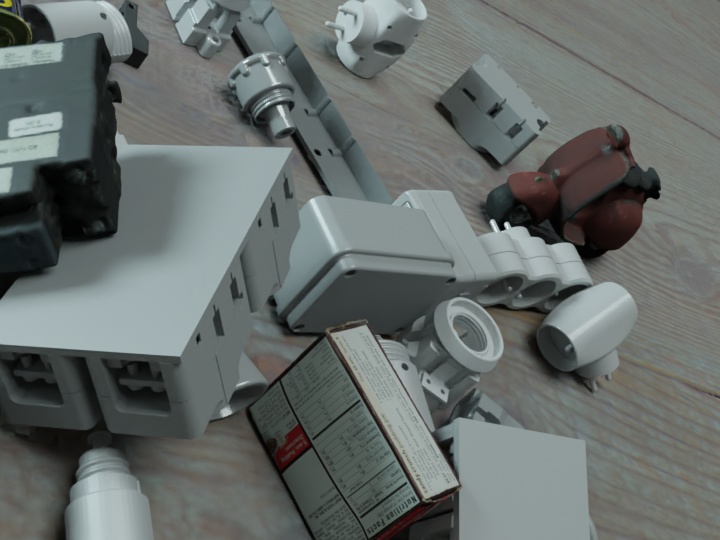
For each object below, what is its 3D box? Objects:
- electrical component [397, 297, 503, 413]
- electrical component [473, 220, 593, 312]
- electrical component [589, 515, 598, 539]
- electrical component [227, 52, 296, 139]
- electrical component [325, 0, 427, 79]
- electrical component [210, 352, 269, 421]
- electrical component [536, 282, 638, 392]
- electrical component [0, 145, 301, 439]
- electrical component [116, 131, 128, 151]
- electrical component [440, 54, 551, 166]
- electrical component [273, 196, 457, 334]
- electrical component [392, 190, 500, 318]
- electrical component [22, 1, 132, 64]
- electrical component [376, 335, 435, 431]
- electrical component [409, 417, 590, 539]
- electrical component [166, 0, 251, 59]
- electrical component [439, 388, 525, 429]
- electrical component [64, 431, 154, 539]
[{"bbox_3d":[0.063,0.056,0.753,0.058,0.057,0.078,37,36,-14],"label":"electrical component"},{"bbox_3d":[0.130,-0.011,0.892,0.138,0.052,0.073,6,51,-43],"label":"electrical component"},{"bbox_3d":[0.122,0.177,0.705,0.055,0.047,0.055,28,39,-25],"label":"electrical component"},{"bbox_3d":[-0.068,-0.129,0.809,0.048,0.048,0.062,-10,70,-50],"label":"electrical component"},{"bbox_3d":[0.005,-0.212,0.937,0.079,0.077,0.043,6,52,-42],"label":"electrical component"},{"bbox_3d":[-0.084,0.052,0.614,0.045,0.045,0.055,-6,60,-49],"label":"electrical component"},{"bbox_3d":[0.191,0.062,0.885,0.077,0.043,0.079,-30,114,-30],"label":"electrical component"},{"bbox_3d":[-0.107,0.006,0.573,0.105,0.060,0.186,3,36,14],"label":"electrical component"},{"bbox_3d":[-0.175,-0.082,0.651,0.066,0.048,0.055,-14,74,-51],"label":"electrical component"},{"bbox_3d":[0.125,-0.149,1.019,0.089,0.056,0.050,46,35,-2],"label":"electrical component"},{"bbox_3d":[0.000,0.000,0.724,0.113,0.078,0.057,5,50,-44],"label":"electrical component"},{"bbox_3d":[0.045,-0.016,0.800,0.061,0.062,0.096,-3,58,-48],"label":"electrical component"},{"bbox_3d":[-0.185,-0.156,0.712,0.043,0.043,0.081,53,35,9],"label":"electrical component"},{"bbox_3d":[0.018,0.078,0.697,0.043,0.043,0.081,14,46,-38],"label":"electrical component"},{"bbox_3d":[0.078,0.170,0.613,0.089,0.062,0.150,13,64,-24],"label":"electrical component"},{"bbox_3d":[-0.114,-0.205,0.825,0.048,0.055,0.066,2,54,-45],"label":"electrical component"},{"bbox_3d":[0.082,0.123,0.708,0.057,0.058,0.078,40,35,-5],"label":"electrical component"},{"bbox_3d":[-0.122,0.115,0.517,0.040,0.040,0.078,14,46,-38],"label":"electrical component"}]
